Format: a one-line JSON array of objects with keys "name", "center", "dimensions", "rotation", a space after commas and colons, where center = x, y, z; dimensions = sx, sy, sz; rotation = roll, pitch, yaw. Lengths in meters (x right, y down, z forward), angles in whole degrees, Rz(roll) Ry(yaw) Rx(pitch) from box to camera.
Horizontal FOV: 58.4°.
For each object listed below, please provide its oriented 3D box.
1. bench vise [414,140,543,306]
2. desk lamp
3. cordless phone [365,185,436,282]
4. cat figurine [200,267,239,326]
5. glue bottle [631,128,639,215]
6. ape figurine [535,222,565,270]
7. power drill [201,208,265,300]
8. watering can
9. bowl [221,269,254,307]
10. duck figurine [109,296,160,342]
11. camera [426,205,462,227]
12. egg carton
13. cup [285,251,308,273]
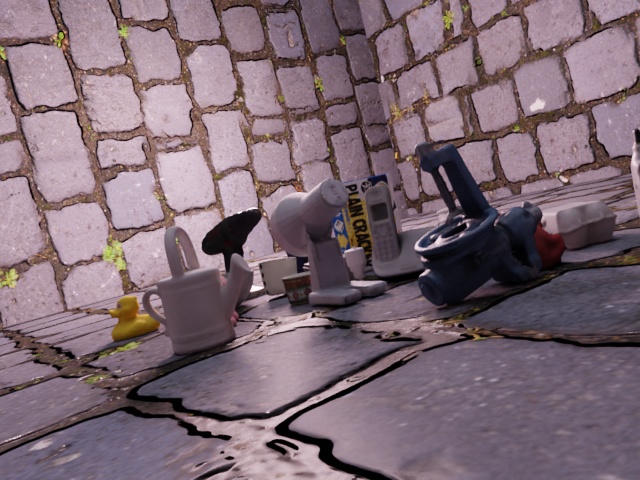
[{"name": "bench vise", "center": [0.206, -0.036, 0.796], "dimensions": [0.208, 0.220, 0.121], "rotation": [-16, 4, -40]}, {"name": "desk lamp", "center": [0.009, 0.004, 1.032], "dimensions": [0.118, 0.213, 0.202], "rotation": [-15, 3, -31]}, {"name": "cordless phone", "center": [0.160, -0.021, 1.095], "dimensions": [0.147, 0.185, 0.094], "rotation": [-13, 3, 19]}, {"name": "cat figurine", "center": [-0.192, 0.102, 1.036], "dimensions": [0.067, 0.118, 0.127], "rotation": [-14, 3, -8]}, {"name": "glue bottle", "center": [0.579, -0.114, 1.019], "dimensions": [0.037, 0.173, 0.078], "rotation": [-13, 3, 20]}, {"name": "ape figurine", "center": [0.322, -0.002, 0.866], "dimensions": [0.076, 0.092, 0.077], "rotation": [-16, 4, -41]}, {"name": "power drill", "center": [-0.198, 0.040, 1.395], "dimensions": [0.228, 0.208, 0.076], "rotation": [-11, 4, 43]}, {"name": "watering can", "center": [-0.195, 0.070, 0.899], "dimensions": [0.173, 0.194, 0.100], "rotation": [-14, 3, -14]}, {"name": "bowl", "center": [-0.220, 0.119, 1.277], "dimensions": [0.167, 0.075, 0.167], "rotation": [-14, 3, 1]}, {"name": "duck figurine", "center": [-0.395, 0.159, 1.211], "dimensions": [0.105, 0.086, 0.077], "rotation": [-14, 3, -13]}, {"name": "camera", "center": [0.328, -0.033, 1.403], "dimensions": [0.143, 0.101, 0.136], "rotation": [-15, 3, -22]}, {"name": "egg carton", "center": [0.440, -0.026, 1.008], "dimensions": [0.107, 0.069, 0.150], "rotation": [-14, 3, -5]}, {"name": "cup", "center": [-0.032, 0.052, 1.515], "dimensions": [0.091, 0.095, 0.118], "rotation": [-12, 3, 32]}]
